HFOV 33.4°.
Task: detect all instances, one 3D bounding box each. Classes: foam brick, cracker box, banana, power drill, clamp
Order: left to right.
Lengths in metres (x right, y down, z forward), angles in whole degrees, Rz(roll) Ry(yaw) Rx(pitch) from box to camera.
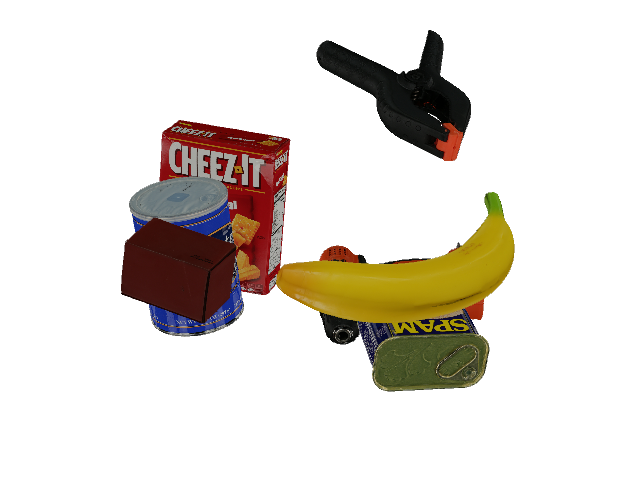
[{"bbox_3d":[-0.115,0.024,0.866,0.078,0.051,0.053,19,30,15],"label":"foam brick"},{"bbox_3d":[-0.135,-0.043,1.457,0.164,0.214,0.072,11,24,12],"label":"cracker box"},{"bbox_3d":[0.089,0.058,1.225,0.187,0.057,0.184,-1,28,-1],"label":"power drill"},{"bbox_3d":[0.067,-0.128,0.911,0.120,0.039,0.171,-8,40,-9],"label":"clamp"},{"bbox_3d":[0.064,0.021,0.695,0.197,0.037,0.070,-18,50,-36],"label":"banana"}]

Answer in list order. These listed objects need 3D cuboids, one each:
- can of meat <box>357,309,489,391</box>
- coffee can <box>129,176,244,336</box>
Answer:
[{"bbox_3d":[0.088,0.085,0.949,0.102,0.057,0.084,-1,30,-11],"label":"can of meat"},{"bbox_3d":[-0.141,0.016,1.134,0.103,0.140,0.103,-5,26,2],"label":"coffee can"}]
